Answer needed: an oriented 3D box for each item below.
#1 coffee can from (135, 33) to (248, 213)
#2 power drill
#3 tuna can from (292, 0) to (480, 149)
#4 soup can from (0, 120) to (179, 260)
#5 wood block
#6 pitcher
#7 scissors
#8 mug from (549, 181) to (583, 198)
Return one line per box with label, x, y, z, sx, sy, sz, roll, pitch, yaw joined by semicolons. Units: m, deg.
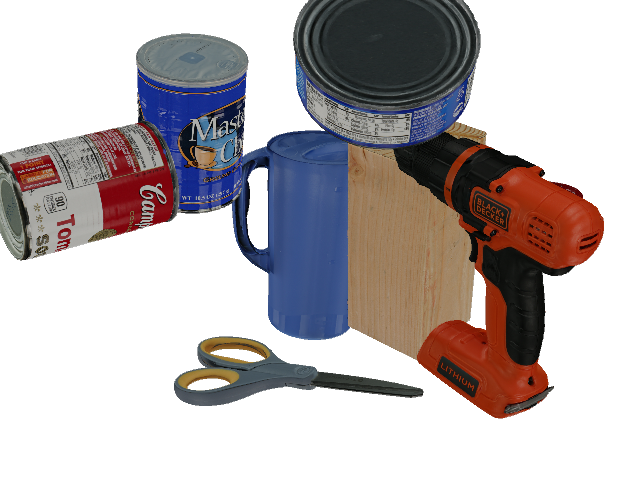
coffee can;-0.123;-0.112;1.016;0.103;0.140;0.103;4;35;-3
power drill;0.115;0.021;0.783;0.057;0.188;0.185;-20;36;-30
tuna can;0.030;-0.085;0.501;0.086;0.086;0.034;0;-33;1
soup can;-0.149;-0.032;0.673;0.102;0.068;0.069;-17;8;-29
wood block;0.085;-0.005;0.980;0.091;0.206;0.090;25;42;32
pitcher;-0.016;-0.006;1.304;0.149;0.243;0.144;17;25;28
scissors;-0.030;0.112;0.818;0.202;0.016;0.096;13;32;39
mug;0.266;-0.020;1.255;0.117;0.081;0.093;-23;30;-38
